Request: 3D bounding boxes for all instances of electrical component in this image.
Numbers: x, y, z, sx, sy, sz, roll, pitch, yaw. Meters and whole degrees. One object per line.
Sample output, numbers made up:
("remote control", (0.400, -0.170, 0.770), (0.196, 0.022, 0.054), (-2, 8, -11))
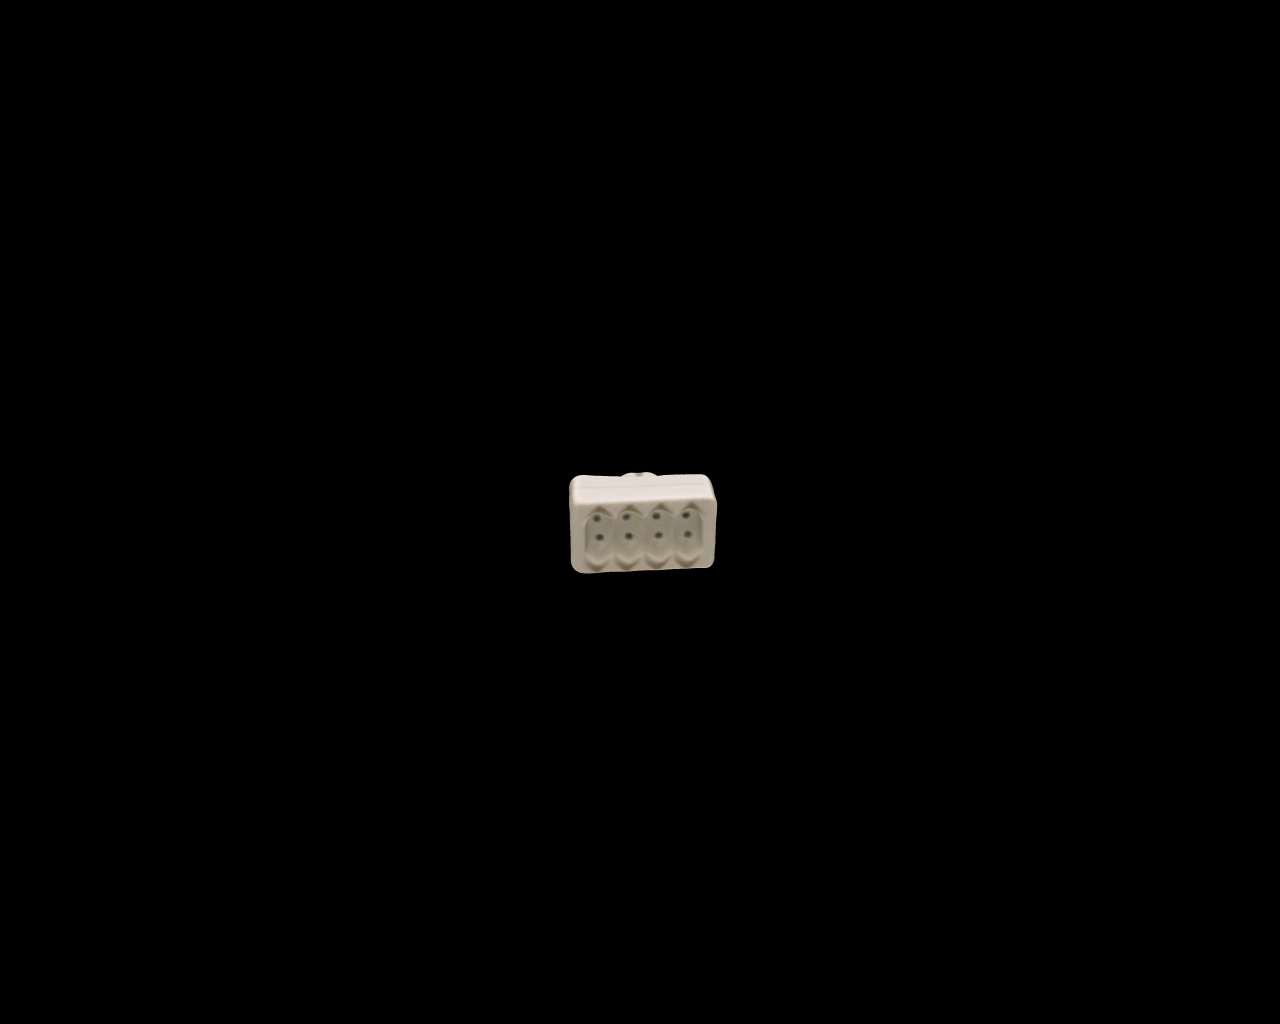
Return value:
("electrical component", (0.001, -0.003, 0.650), (0.083, 0.047, 0.076), (-1, 28, -2))
